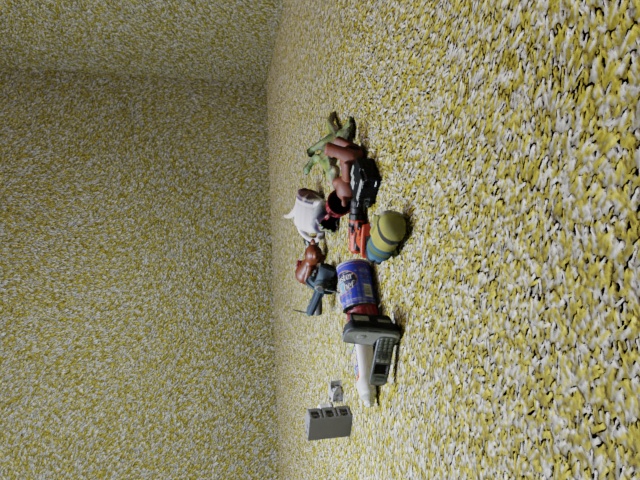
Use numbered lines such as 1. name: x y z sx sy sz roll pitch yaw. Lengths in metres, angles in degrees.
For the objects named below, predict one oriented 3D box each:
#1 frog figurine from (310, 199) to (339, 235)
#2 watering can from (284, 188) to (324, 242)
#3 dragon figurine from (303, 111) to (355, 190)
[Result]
1. frog figurine: 0.006 -0.099 1.974 0.162 0.123 0.134 -130 21 -54
2. watering can: -0.075 -0.126 2.275 0.352 0.104 0.220 37 128 51
3. dragon figurine: 0.060 -0.351 1.833 0.239 0.121 0.418 -29 43 53
